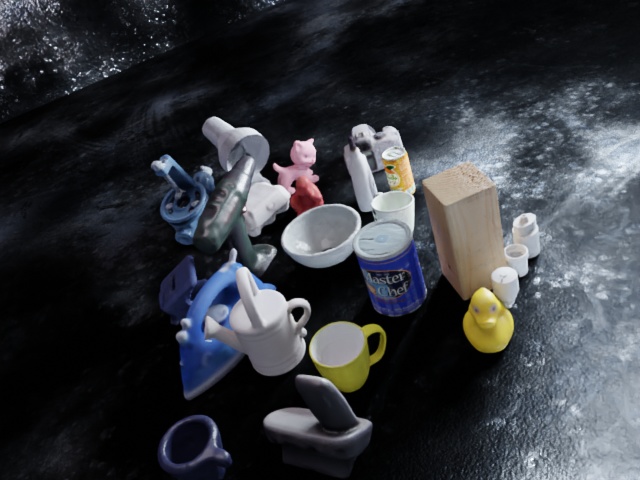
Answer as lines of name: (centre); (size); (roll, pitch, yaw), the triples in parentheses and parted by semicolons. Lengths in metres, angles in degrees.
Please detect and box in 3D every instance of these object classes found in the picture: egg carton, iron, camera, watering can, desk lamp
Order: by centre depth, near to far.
watering can: (-0.106, 0.133, 0.953); (0.173, 0.194, 0.100); (-32, 38, -15)
iron: (-0.189, 0.142, 1.025); (0.118, 0.142, 0.259); (5, 43, 31)
egg carton: (-0.144, -0.075, 1.342); (0.107, 0.069, 0.150); (17, 50, 40)
desk lamp: (-0.202, -0.192, 1.398); (0.118, 0.214, 0.202); (-36, 39, -20)
camera: (0.124, -0.242, 1.401); (0.143, 0.101, 0.136); (-15, 37, 8)

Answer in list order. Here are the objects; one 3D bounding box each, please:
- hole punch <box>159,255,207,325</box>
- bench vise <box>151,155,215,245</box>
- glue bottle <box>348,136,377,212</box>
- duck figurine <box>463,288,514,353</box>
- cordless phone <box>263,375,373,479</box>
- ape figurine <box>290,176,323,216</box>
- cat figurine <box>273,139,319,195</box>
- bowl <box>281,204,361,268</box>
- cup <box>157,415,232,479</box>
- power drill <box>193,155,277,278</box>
hole punch: (-0.283, 0.101, 1.166); (0.101, 0.091, 0.108); (-23, 36, -3)
bench vise: (-0.329, -0.125, 1.369); (0.121, 0.220, 0.207); (-15, 37, 8)
glue bottle: (0.087, -0.148, 1.238); (0.037, 0.173, 0.078); (-7, 38, 18)
duck figurine: (0.259, 0.112, 0.896); (0.077, 0.086, 0.104); (-7, 38, 17)
cordless phone: (-0.017, 0.234, 0.787); (0.147, 0.185, 0.094); (-1, 41, 25)
ape figurine: (-0.032, -0.105, 1.308); (0.077, 0.092, 0.076); (9, 46, 34)
cat figurine: (-0.057, -0.191, 1.409); (0.128, 0.118, 0.067); (-28, 37, -10)
bowl: (0.011, 0.004, 1.163); (0.167, 0.075, 0.167); (-13, 37, 10)
cup: (-0.163, 0.319, 0.826); (0.117, 0.095, 0.092); (4, 43, 30)
power drill: (-0.166, -0.031, 1.179); (0.075, 0.209, 0.230); (2, 42, 28)
